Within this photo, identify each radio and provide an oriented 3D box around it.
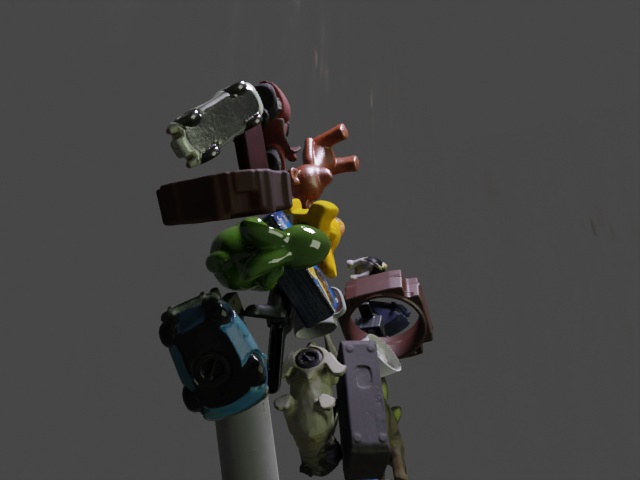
[{"bbox_3d":[0.074,0.304,0.987,0.131,0.073,0.230,96,-9,-48],"label":"radio"}]

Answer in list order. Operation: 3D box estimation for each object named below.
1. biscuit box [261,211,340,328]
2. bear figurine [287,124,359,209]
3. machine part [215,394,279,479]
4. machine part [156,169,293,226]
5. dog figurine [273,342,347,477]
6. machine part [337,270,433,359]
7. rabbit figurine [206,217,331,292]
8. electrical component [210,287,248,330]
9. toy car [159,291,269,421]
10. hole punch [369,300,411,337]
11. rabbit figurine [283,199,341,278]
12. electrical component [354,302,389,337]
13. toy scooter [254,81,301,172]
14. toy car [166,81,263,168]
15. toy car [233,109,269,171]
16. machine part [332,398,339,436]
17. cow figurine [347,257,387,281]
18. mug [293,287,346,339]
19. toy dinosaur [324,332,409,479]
[{"bbox_3d":[-0.045,0.047,0.927,0.202,0.063,0.059,58,16,-4],"label":"biscuit box"},{"bbox_3d":[0.004,-0.152,1.152,0.196,0.132,0.120,-76,147,-59],"label":"bear figurine"},{"bbox_3d":[-0.097,0.301,0.731,0.079,0.079,0.243,11,69,-68],"label":"machine part"},{"bbox_3d":[-0.124,-0.054,0.717,0.179,0.179,0.056,-14,96,-69],"label":"machine part"},{"bbox_3d":[-0.009,0.301,0.958,0.172,0.121,0.190,-65,153,-49],"label":"dog figurine"},{"bbox_3d":[0.149,0.181,1.242,0.087,0.202,0.200,-81,154,-63],"label":"machine part"},{"bbox_3d":[-0.074,0.009,0.803,0.159,0.170,0.121,13,67,-68],"label":"rabbit figurine"},{"bbox_3d":[-0.136,0.107,0.803,0.063,0.021,0.093,-55,130,-62],"label":"electrical component"},{"bbox_3d":[-0.137,0.142,0.699,0.161,0.109,0.103,64,0,-8],"label":"toy car"},{"bbox_3d":[0.176,0.216,1.436,0.142,0.116,0.092,46,47,-55],"label":"hole punch"},{"bbox_3d":[-0.002,-0.003,1.069,0.173,0.122,0.162,-7,91,-70],"label":"rabbit figurine"},{"bbox_3d":[0.124,0.216,1.345,0.048,0.075,0.119,-68,146,-56],"label":"electrical component"},{"bbox_3d":[-0.081,-0.205,1.029,0.135,0.075,0.183,-8,90,-69],"label":"toy scooter"},{"bbox_3d":[-0.155,-0.178,0.814,0.202,0.056,0.073,-50,121,-43],"label":"toy car"},{"bbox_3d":[-0.121,-0.144,0.925,0.089,0.053,0.202,-9,88,-54],"label":"toy car"},{"bbox_3d":[0.007,0.320,1.049,0.084,0.039,0.138,-59,137,-48],"label":"machine part"},{"bbox_3d":[0.141,0.083,1.427,0.167,0.098,0.068,24,52,-65],"label":"cow figurine"},{"bbox_3d":[-0.009,0.120,1.021,0.080,0.110,0.107,32,36,-55],"label":"mug"},{"bbox_3d":[0.102,0.380,1.182,0.199,0.105,0.470,-77,145,-61],"label":"toy dinosaur"}]
